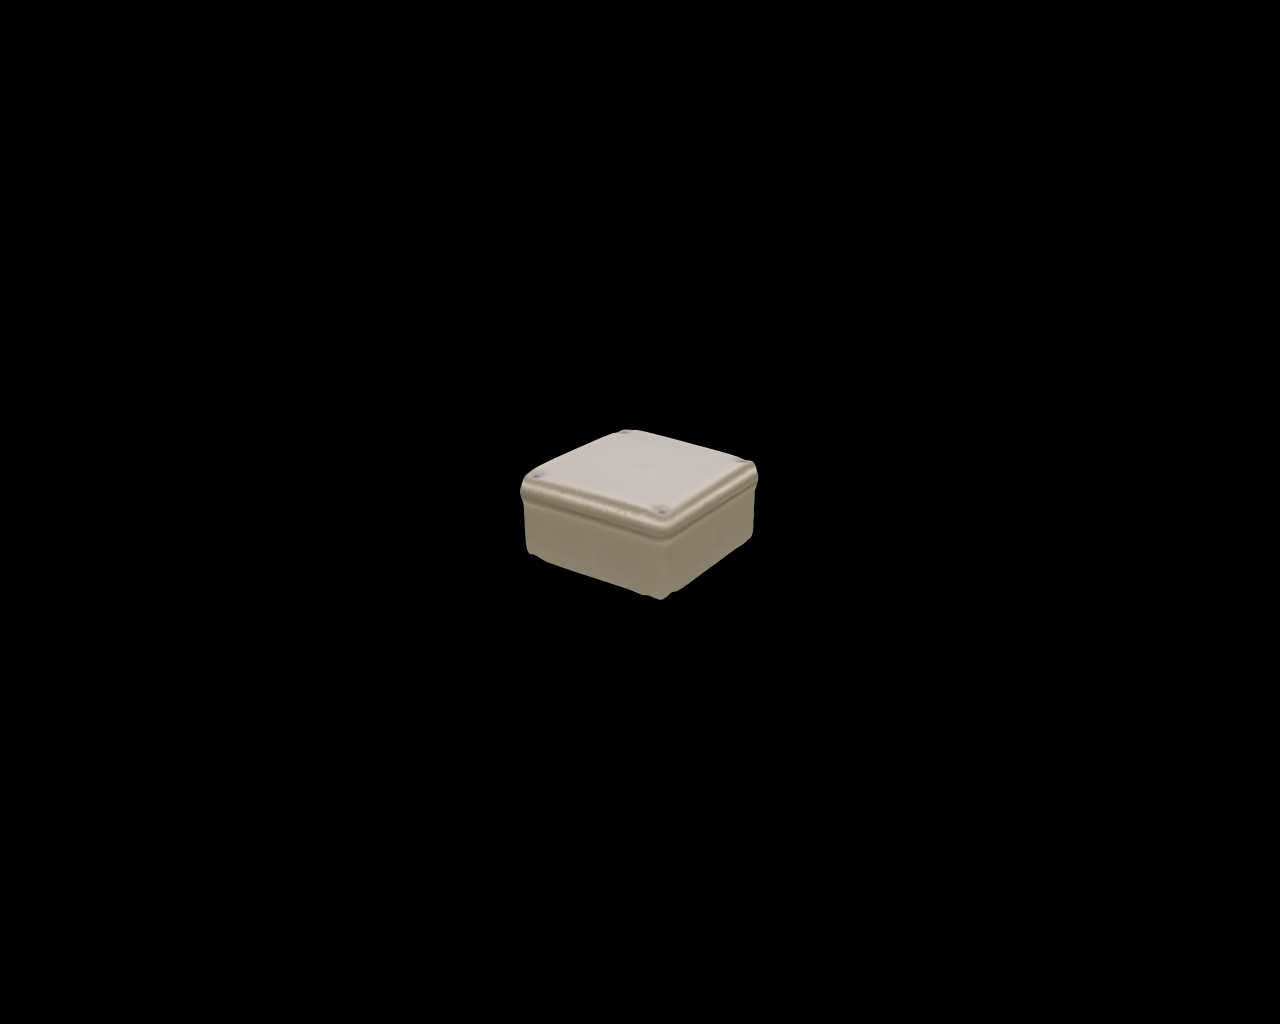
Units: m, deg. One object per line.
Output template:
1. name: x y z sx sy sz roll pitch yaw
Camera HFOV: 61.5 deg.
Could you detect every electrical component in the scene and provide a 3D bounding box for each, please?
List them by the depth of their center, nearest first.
1. electrical component: 0.001 -0.003 0.650 0.109 0.056 0.109 17 29 32
